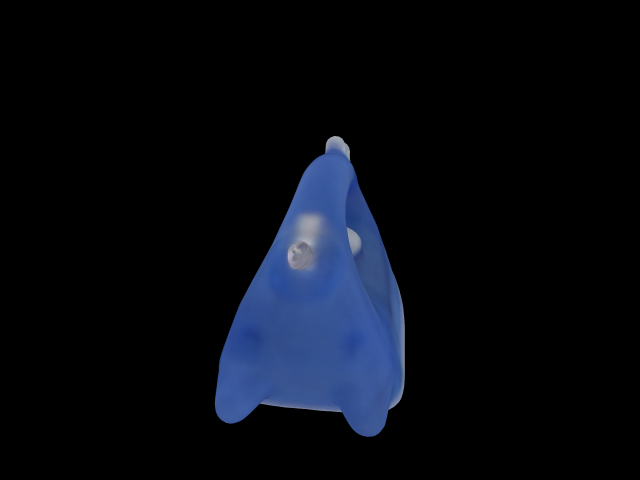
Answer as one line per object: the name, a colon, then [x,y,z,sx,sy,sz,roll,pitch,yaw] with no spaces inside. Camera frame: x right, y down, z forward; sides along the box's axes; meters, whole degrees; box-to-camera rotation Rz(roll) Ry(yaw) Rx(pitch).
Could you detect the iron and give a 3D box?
iron: [0.004,0.001,0.400,0.118,0.141,0.258,4,33,6]
